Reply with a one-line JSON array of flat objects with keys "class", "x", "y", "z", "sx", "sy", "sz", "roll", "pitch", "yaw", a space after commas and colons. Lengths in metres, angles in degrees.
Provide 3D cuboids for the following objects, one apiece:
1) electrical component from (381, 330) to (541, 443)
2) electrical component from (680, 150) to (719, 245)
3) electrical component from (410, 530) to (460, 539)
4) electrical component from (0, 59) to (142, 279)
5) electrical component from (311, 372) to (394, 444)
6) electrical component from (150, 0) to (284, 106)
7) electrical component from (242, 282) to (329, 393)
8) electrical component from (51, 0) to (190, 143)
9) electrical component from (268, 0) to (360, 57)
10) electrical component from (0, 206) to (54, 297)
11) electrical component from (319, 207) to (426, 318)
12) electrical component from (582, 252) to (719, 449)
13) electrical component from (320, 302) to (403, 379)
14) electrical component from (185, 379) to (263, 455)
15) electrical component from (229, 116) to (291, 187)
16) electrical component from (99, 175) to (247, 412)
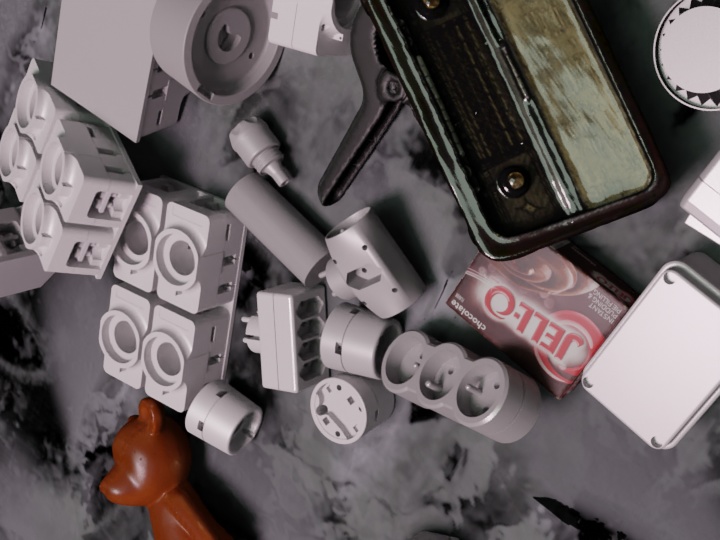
[{"class": "electrical component", "x": 0.084, "y": 0.091, "z": 0.803, "sx": 0.138, "sy": 0.074, "sz": 0.052, "roll": 17, "pitch": 80, "yaw": 54}, {"class": "electrical component", "x": 0.254, "y": -0.032, "z": 0.659, "sx": 0.096, "sy": 0.062, "sz": 0.061, "roll": 43, "pitch": 121, "yaw": 19}, {"class": "electrical component", "x": 0.055, "y": 0.254, "z": 0.870, "sx": 0.080, "sy": 0.051, "sz": 0.080, "roll": 9, "pitch": 106, "yaw": 33}, {"class": "electrical component", "x": -0.269, "y": -0.095, "z": 0.967, "sx": 0.105, "sy": 0.060, "sz": 0.186, "roll": -59, "pitch": 44, "yaw": 29}, {"class": "electrical component", "x": -0.005, "y": 0.109, "z": 0.881, "sx": 0.055, "sy": 0.047, "sz": 0.055, "roll": 9, "pitch": 106, "yaw": 33}, {"class": "electrical component", "x": -0.117, "y": -0.192, "z": 0.856, "sx": 0.060, "sy": 0.108, "sz": 0.108, "roll": 31, "pitch": 117, "yaw": 32}, {"class": "electrical component", "x": -0.071, "y": 0.054, "z": 0.915, "sx": 0.076, "sy": 0.047, "sz": 0.083, "roll": 5, "pitch": 103, "yaw": 35}, {"class": "electrical component", "x": -0.191, "y": -0.218, "z": 0.908, "sx": 0.105, "sy": 0.060, "sz": 0.186, "roll": 34, "pitch": 128, "yaw": 18}, {"class": "electrical component", "x": -0.028, "y": -0.212, "z": 0.821, "sx": 0.056, "sy": 0.050, "sz": 0.089, "roll": 22, "pitch": 112, "yaw": 30}, {"class": "electrical component", "x": -0.361, "y": -0.016, "z": 1.036, "sx": 0.089, "sy": 0.150, "sz": 0.061, "roll": -38, "pitch": 79, "yaw": 35}, {"class": "electrical component", "x": 0.000, "y": 0.000, "z": 0.842, "sx": 0.079, "sy": 0.043, "sz": 0.077, "roll": -25, "pitch": 106, "yaw": 41}, {"class": "electrical component", "x": 0.210, "y": 0.053, "z": 0.712, "sx": 0.078, "sy": 0.057, "sz": 0.113, "roll": 42, "pitch": 121, "yaw": 20}, {"class": "electrical component", "x": 0.002, "y": 0.058, "z": 0.861, "sx": 0.047, "sy": 0.055, "sz": 0.055, "roll": 14, "pitch": 109, "yaw": 28}, {"class": "electrical component", "x": -0.121, "y": 0.133, "z": 0.964, "sx": 0.047, "sy": 0.055, "sz": 0.055, "roll": 29, "pitch": 116, "yaw": 22}, {"class": "electrical component", "x": -0.080, "y": -0.096, "z": 0.894, "sx": 0.035, "sy": 0.035, "sz": 0.061, "roll": -44, "pitch": 78, "yaw": 34}, {"class": "electrical component", "x": -0.171, "y": 0.022, "z": 0.969, "sx": 0.105, "sy": 0.060, "sz": 0.186, "roll": 22, "pitch": 113, "yaw": 29}]
